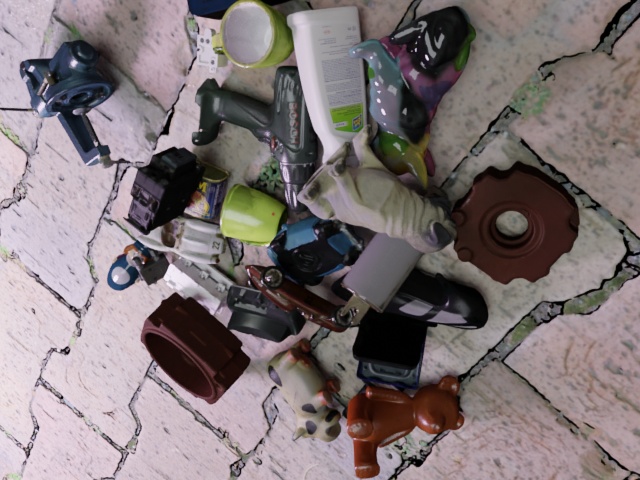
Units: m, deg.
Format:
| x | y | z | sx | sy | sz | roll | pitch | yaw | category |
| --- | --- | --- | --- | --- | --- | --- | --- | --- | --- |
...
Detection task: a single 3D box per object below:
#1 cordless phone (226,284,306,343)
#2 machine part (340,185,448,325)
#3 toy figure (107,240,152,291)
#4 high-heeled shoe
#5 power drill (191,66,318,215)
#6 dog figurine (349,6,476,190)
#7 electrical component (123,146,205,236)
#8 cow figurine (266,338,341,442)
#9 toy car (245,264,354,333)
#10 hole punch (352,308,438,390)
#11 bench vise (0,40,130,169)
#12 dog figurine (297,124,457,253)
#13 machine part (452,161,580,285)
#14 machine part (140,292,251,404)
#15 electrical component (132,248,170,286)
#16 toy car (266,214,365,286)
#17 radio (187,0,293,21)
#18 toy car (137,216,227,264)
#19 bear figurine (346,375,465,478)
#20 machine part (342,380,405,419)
| x | y | z | sx | sy | sz | roll | pitch | yaw | category |
| --- | --- | --- | --- | --- | --- | --- | --- | --- | --- |
| -0.093 | 0.079 | 0.968 | 0.147 | 0.089 | 0.184 | 12 | 102 | 19 | cordless phone |
| 0.109 | 0.020 | 0.806 | 0.079 | 0.079 | 0.243 | 35 | 87 | 7 | machine part |
| -0.371 | 0.044 | 1.074 | 0.064 | 0.058 | 0.154 | 26 | 125 | -33 | toy figure |
| 0.147 | 0.100 | 0.887 | 0.249 | 0.086 | 0.145 | -6 | 139 | 42 | high-heeled shoe |
| -0.102 | -0.167 | 0.866 | 0.208 | 0.086 | 0.231 | 17 | 114 | 20 | power drill |
| 0.140 | -0.185 | 0.746 | 0.192 | 0.108 | 0.219 | -15 | 107 | 24 | dog figurine |
| -0.249 | -0.086 | 0.871 | 0.058 | 0.115 | 0.134 | 35 | 124 | 4 | electrical component |
| -0.028 | 0.295 | 1.009 | 0.127 | 0.085 | 0.195 | -35 | 91 | 30 | cow figurine |
| -0.036 | 0.098 | 0.882 | 0.202 | 0.053 | 0.089 | 30 | 166 | -20 | toy car |
| 0.118 | 0.179 | 0.893 | 0.142 | 0.116 | 0.092 | 6 | 136 | 19 | hole punch |
| -0.446 | -0.229 | 0.964 | 0.224 | 0.129 | 0.240 | -26 | 91 | 28 | bench vise |
| 0.077 | -0.040 | 0.752 | 0.190 | 0.121 | 0.172 | 43 | 159 | -11 | dog figurine |
| 0.278 | -0.022 | 0.776 | 0.180 | 0.056 | 0.179 | 7 | 112 | 19 | machine part |
| -0.243 | 0.211 | 1.025 | 0.201 | 0.087 | 0.201 | 41 | 145 | 2 | machine part |
| -0.324 | 0.059 | 1.050 | 0.021 | 0.063 | 0.093 | 41 | 157 | 47 | electrical component |
| -0.002 | -0.003 | 0.869 | 0.162 | 0.103 | 0.109 | -28 | 118 | 36 | toy car |
| -0.090 | -0.409 | 0.773 | 0.230 | 0.073 | 0.131 | -5 | 107 | 23 | radio |
| -0.252 | -0.008 | 0.978 | 0.202 | 0.056 | 0.073 | 13 | 93 | 31 | toy car |
| 0.147 | 0.304 | 0.894 | 0.196 | 0.132 | 0.120 | -5 | 109 | 6 | bear figurine |
| 0.093 | 0.288 | 0.983 | 0.084 | 0.039 | 0.138 | 33 | 117 | -1 | machine part |
